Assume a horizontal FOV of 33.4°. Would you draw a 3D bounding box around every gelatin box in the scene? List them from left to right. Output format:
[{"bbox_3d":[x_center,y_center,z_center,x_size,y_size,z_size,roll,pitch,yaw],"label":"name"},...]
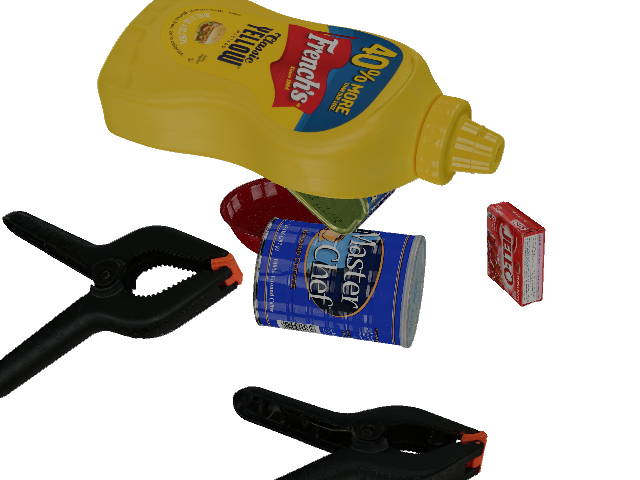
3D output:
[{"bbox_3d":[0.204,0.013,1.125,0.030,0.089,0.073,-15,30,-16],"label":"gelatin box"}]

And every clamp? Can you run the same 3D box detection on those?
[{"bbox_3d":[-0.167,0.028,0.831,0.210,0.164,0.036,-14,-33,6],"label":"clamp"},{"bbox_3d":[0.023,0.142,0.686,0.171,0.039,0.120,4,35,1],"label":"clamp"}]

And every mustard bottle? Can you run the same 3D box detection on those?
[{"bbox_3d":[-0.005,-0.067,0.516,0.192,0.058,0.096,19,49,20],"label":"mustard bottle"}]

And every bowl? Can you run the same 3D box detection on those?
[{"bbox_3d":[-0.044,-0.021,1.337,0.162,0.055,0.162,-1,31,0],"label":"bowl"}]

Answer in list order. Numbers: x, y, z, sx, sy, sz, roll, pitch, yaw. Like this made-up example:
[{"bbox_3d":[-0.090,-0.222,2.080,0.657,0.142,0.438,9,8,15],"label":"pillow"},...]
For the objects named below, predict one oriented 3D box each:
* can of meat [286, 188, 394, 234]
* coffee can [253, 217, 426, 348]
[{"bbox_3d":[0.014,-0.066,0.746,0.083,0.102,0.058,-45,-6,-34],"label":"can of meat"},{"bbox_3d":[0.020,0.038,0.975,0.140,0.103,0.102,7,1,11],"label":"coffee can"}]
